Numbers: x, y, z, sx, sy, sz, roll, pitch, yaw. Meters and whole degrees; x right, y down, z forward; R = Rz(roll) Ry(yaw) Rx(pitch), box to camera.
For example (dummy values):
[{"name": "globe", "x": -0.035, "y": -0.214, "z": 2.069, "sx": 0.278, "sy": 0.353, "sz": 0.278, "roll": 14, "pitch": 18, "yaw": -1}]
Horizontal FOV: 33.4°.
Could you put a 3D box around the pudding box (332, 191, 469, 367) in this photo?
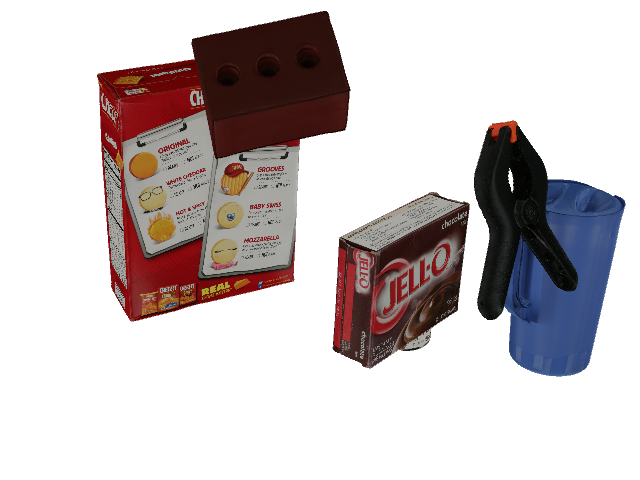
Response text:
[{"name": "pudding box", "x": 0.057, "y": 0.025, "z": 0.748, "sx": 0.039, "sy": 0.090, "sz": 0.113, "roll": 22, "pitch": 33, "yaw": 32}]

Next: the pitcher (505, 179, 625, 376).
[{"name": "pitcher", "x": 0.303, "y": 0.052, "z": 1.386, "sx": 0.149, "sy": 0.243, "sz": 0.145, "roll": 5, "pitch": 23, "yaw": 5}]

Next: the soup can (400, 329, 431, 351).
[{"name": "soup can", "x": 0.104, "y": 0.076, "z": 1.305, "sx": 0.068, "sy": 0.102, "sz": 0.068, "roll": 0, "pitch": 30, "yaw": 0}]

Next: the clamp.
[{"name": "clamp", "x": 0.167, "y": -0.015, "z": 0.938, "sx": 0.120, "sy": 0.171, "sz": 0.039, "roll": -27, "pitch": 12, "yaw": -41}]

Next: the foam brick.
[{"name": "foam brick", "x": -0.028, "y": -0.085, "z": 0.590, "sx": 0.078, "sy": 0.053, "sz": 0.051, "roll": -14, "pitch": -17, "yaw": -4}]

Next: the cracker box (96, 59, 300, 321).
[{"name": "cracker box", "x": -0.105, "y": -0.050, "z": 0.937, "sx": 0.164, "sy": 0.214, "sz": 0.072, "roll": -13, "pitch": 34, "yaw": -25}]
